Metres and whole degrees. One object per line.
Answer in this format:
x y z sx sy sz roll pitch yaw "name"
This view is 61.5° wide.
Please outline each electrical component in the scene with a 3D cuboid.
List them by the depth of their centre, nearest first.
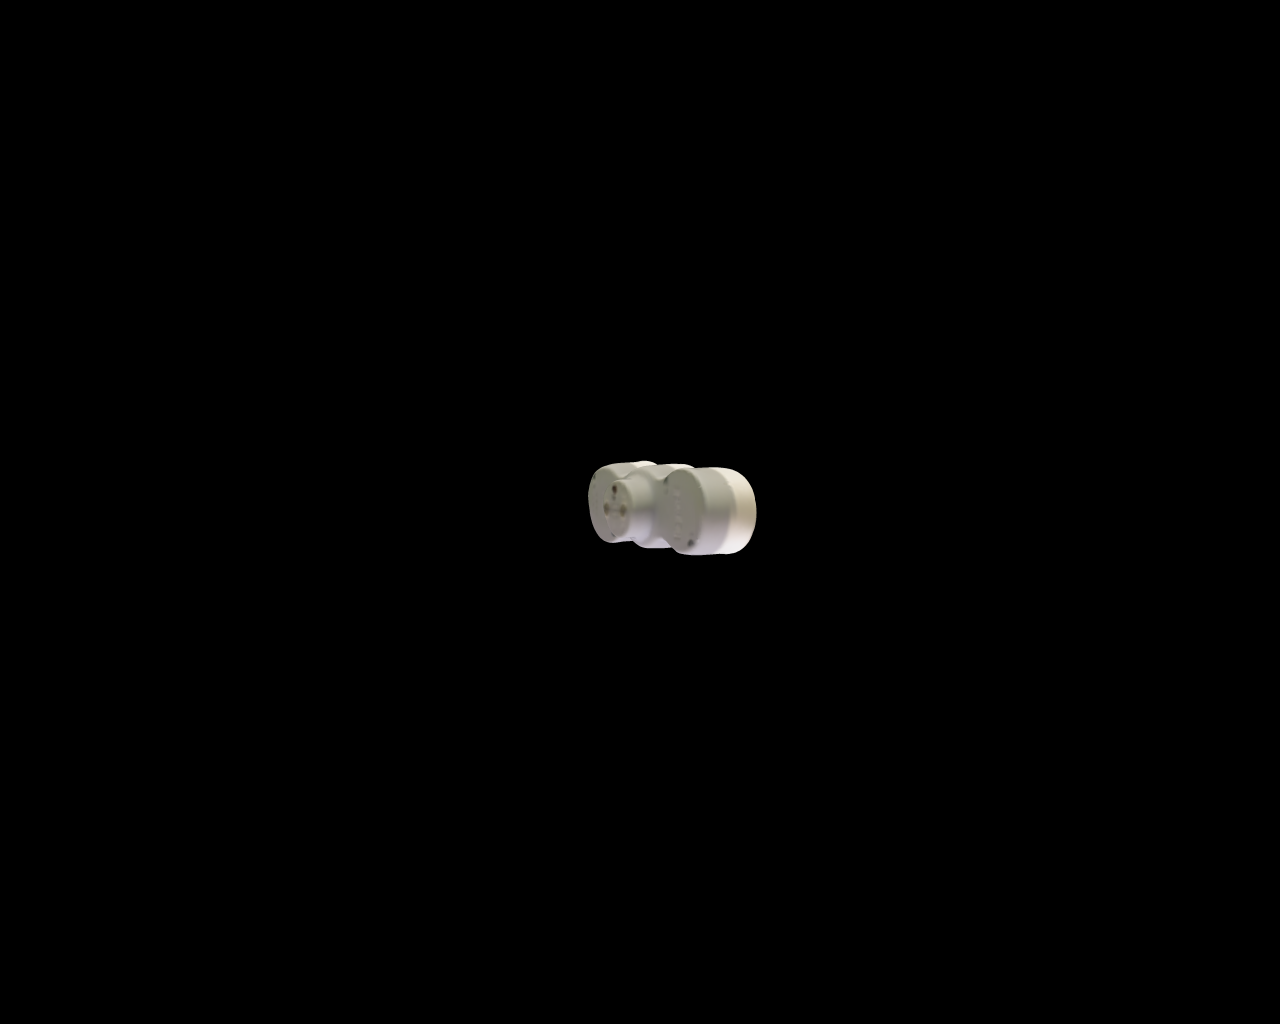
0.001 -0.003 0.650 0.074 0.052 0.138 -3 6 -32 "electrical component"
